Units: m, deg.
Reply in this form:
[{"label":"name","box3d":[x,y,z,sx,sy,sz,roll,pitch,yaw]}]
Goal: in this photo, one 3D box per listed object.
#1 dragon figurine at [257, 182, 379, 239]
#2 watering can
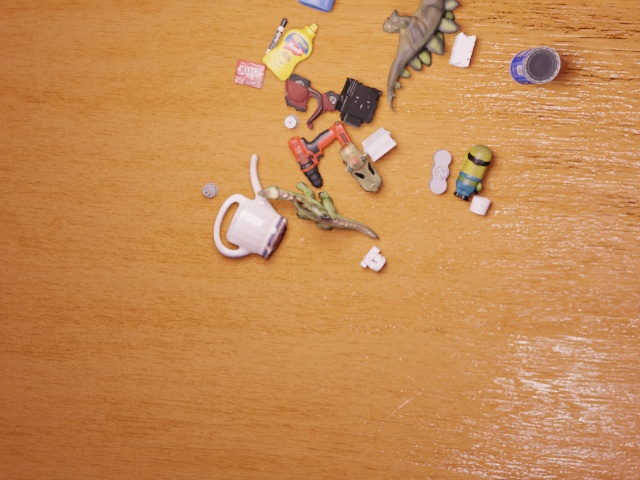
[{"label":"dragon figurine","box3d":[0.005,-0.080,1.594,0.410,0.244,0.121,23,100,0]},{"label":"watering can","box3d":[-0.207,-0.084,1.672,0.224,0.105,0.345,27,101,-4]}]
